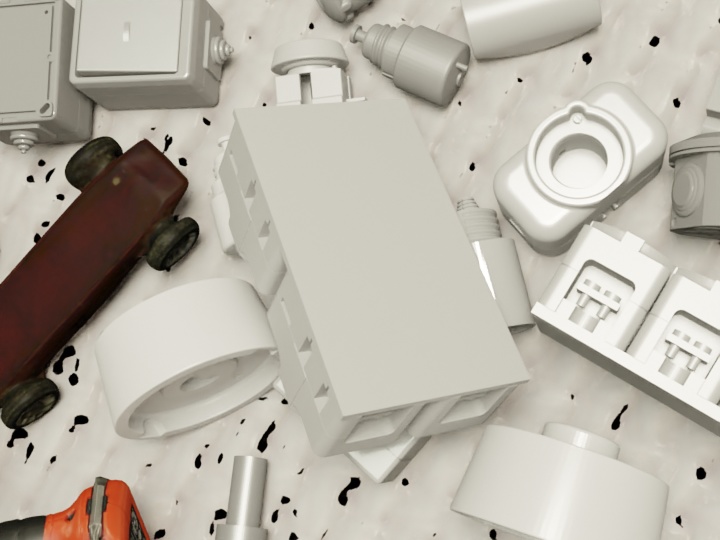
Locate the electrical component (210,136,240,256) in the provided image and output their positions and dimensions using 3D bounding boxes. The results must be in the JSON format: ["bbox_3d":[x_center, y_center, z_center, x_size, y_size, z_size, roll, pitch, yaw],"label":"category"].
[{"bbox_3d":[-0.072,-0.045,0.658,0.040,0.040,0.078,-19,77,9],"label":"electrical component"}]

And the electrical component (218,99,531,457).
[{"bbox_3d":[0.000,0.000,0.586,0.105,0.060,0.186,-8,61,-25],"label":"electrical component"}]

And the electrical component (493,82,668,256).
[{"bbox_3d":[0.124,-0.057,0.608,0.095,0.059,0.053,-40,75,3],"label":"electrical component"}]

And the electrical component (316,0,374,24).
[{"bbox_3d":[-0.001,-0.186,0.666,0.062,0.048,0.048,-30,75,-1],"label":"electrical component"}]

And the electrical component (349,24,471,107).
[{"bbox_3d":[0.030,-0.129,0.650,0.078,0.040,0.040,26,87,16],"label":"electrical component"}]

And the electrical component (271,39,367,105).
[{"bbox_3d":[-0.029,-0.109,0.658,0.066,0.048,0.055,-6,87,11],"label":"electrical component"}]

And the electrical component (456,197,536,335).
[{"bbox_3d":[0.070,-0.002,0.618,0.043,0.043,0.081,-15,78,10],"label":"electrical component"}]

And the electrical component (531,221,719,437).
[{"bbox_3d":[0.173,0.039,0.564,0.150,0.089,0.061,31,88,16],"label":"electrical component"}]

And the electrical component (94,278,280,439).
[{"bbox_3d":[-0.099,0.045,0.617,0.108,0.108,0.060,-29,70,6],"label":"electrical component"}]

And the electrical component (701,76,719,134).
[{"bbox_3d":[0.229,-0.097,0.600,0.055,0.048,0.066,20,85,22],"label":"electrical component"}]

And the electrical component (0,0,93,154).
[{"bbox_3d":[-0.208,-0.119,0.690,0.062,0.061,0.096,-2,80,12],"label":"electrical component"}]

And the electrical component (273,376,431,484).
[{"bbox_3d":[0.009,0.066,0.617,0.083,0.047,0.075,41,91,15],"label":"electrical component"}]

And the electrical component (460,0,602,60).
[{"bbox_3d":[0.097,-0.173,0.642,0.077,0.043,0.079,-14,77,10],"label":"electrical component"}]

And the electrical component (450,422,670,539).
[{"bbox_3d":[0.107,0.114,0.560,0.108,0.108,0.060,17,78,15],"label":"electrical component"}]

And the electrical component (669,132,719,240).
[{"bbox_3d":[0.206,-0.044,0.578,0.080,0.080,0.051,5,87,13],"label":"electrical component"}]

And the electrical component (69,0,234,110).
[{"bbox_3d":[-0.129,-0.140,0.676,0.096,0.061,0.061,0,80,12],"label":"electrical component"}]
